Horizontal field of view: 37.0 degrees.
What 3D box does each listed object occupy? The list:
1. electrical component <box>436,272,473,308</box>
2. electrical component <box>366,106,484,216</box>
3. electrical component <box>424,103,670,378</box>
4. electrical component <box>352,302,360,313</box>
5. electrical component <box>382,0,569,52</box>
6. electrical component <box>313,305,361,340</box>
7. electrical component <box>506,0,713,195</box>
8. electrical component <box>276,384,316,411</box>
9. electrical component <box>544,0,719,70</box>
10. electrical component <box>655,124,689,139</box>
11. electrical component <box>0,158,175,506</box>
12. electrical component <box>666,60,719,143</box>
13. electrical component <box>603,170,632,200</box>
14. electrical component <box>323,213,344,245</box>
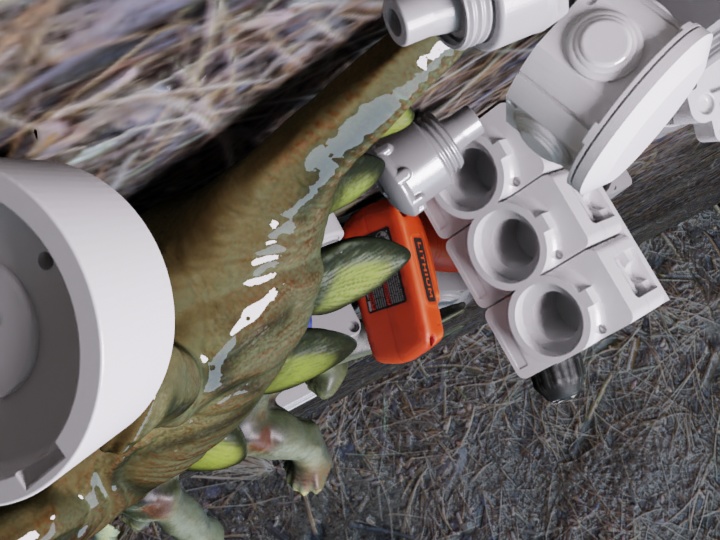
[{"bbox_3d":[0.059,-0.008,0.835,0.080,0.080,0.051,-26,166,-14],"label":"electrical component"},{"bbox_3d":[0.035,-0.062,0.563,0.062,0.048,0.048,-35,172,-2],"label":"electrical component"},{"bbox_3d":[0.106,-0.020,0.665,0.089,0.150,0.062,-35,170,38],"label":"electrical component"},{"bbox_3d":[0.000,0.000,0.773,0.079,0.044,0.077,15,-161,41],"label":"electrical component"},{"bbox_3d":[0.039,-0.096,0.372,0.062,0.043,0.043,-25,171,-16],"label":"electrical component"},{"bbox_3d":[-0.065,0.036,0.699,0.113,0.078,0.057,-24,173,-27],"label":"electrical component"},{"bbox_3d":[0.100,-0.075,0.437,0.080,0.051,0.080,-45,166,-15],"label":"electrical component"},{"bbox_3d":[-0.083,0.095,0.992,0.113,0.078,0.057,-27,174,-7],"label":"electrical component"},{"bbox_3d":[0.146,-0.126,0.487,0.078,0.057,0.113,-22,169,-38],"label":"electrical component"},{"bbox_3d":[0.228,-0.123,0.805,0.077,0.043,0.079,-24,170,-29],"label":"electrical component"},{"bbox_3d":[-0.112,0.015,0.348,0.108,0.108,0.060,-32,177,23],"label":"electrical component"},{"bbox_3d":[0.205,-0.119,0.673,0.058,0.078,0.057,-22,-168,-20],"label":"electrical component"},{"bbox_3d":[0.184,-0.074,0.934,0.089,0.050,0.056,-24,170,-27],"label":"electrical component"},{"bbox_3d":[-0.028,-0.011,0.593,0.048,0.062,0.048,-28,172,-4],"label":"electrical component"}]
